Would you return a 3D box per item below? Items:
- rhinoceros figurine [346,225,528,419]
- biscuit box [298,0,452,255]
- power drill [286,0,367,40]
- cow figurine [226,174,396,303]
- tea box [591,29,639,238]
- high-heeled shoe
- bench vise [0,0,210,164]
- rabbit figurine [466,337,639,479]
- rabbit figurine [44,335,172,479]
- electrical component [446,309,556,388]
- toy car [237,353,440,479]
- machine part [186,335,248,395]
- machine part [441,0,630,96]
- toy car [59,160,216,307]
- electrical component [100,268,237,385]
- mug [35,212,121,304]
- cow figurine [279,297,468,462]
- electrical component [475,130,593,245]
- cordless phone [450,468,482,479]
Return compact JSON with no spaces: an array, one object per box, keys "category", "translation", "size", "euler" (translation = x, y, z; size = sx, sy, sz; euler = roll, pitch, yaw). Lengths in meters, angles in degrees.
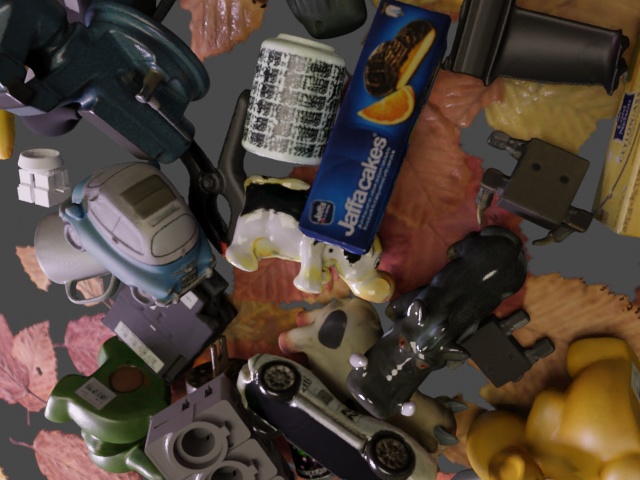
[{"category":"rhinoceros figurine","translation":[0.102,0.070,0.454],"size":[0.190,0.112,0.073],"euler":[-43,89,-8]},{"category":"biscuit box","translation":[0.046,-0.089,0.447],"size":[0.063,0.059,0.202],"euler":[20,89,9]},{"category":"power drill","translation":[0.029,-0.297,0.427],"size":[0.207,0.086,0.231],"euler":[-13,100,18]},{"category":"cow figurine","translation":[0.000,-0.002,0.514],"size":[0.167,0.068,0.098],"euler":[17,101,0]},{"category":"tea box","translation":[0.277,-0.084,0.394],"size":[0.098,0.068,0.169],"euler":[11,106,7]},{"category":"high-heeled shoe","translation":[-0.251,-0.225,0.567],"size":[0.145,0.086,0.248],"euler":[23,94,45]},{"category":"bench vise","translation":[-0.175,-0.191,0.465],"size":[0.223,0.240,0.129],"euler":[36,160,-32]},{"category":"rabbit figurine","translation":[0.204,0.186,0.465],"size":[0.173,0.162,0.121],"euler":[-23,108,41]},{"category":"rabbit figurine","translation":[-0.228,0.221,0.651],"size":[0.159,0.121,0.170],"euler":[24,129,5]},{"category":"electrical component","translation":[0.169,0.108,0.512],"size":[0.094,0.021,0.063],"euler":[-40,89,23]},{"category":"toy car","translation":[0.009,0.173,0.488],"size":[0.202,0.056,0.073],"euler":[29,129,19]},{"category":"machine part","translation":[-0.106,0.227,0.609],"size":[0.079,0.079,0.243],"euler":[2,104,19]},{"category":"machine part","translation":[0.176,-0.157,0.434],"size":[0.139,0.039,0.084],"euler":[20,105,15]},{"category":"toy car","translation":[-0.174,-0.019,0.520],"size":[0.162,0.109,0.103],"euler":[44,146,11]},{"category":"electrical component","translation":[-0.164,0.079,0.604],"size":[0.115,0.058,0.134],"euler":[44,113,2]},{"category":"mug","translation":[-0.245,0.012,0.597],"size":[0.107,0.080,0.109],"euler":[-11,70,11]},{"category":"cow figurine","translation":[0.059,0.146,0.531],"size":[0.127,0.085,0.194],"euler":[-26,93,30]},{"category":"electrical component","translation":[0.182,-0.041,0.460],"size":[0.102,0.045,0.078],"euler":[21,81,10]},{"category":"cordless phone","translation":[0.181,0.284,0.465],"size":[0.147,0.184,0.088],"euler":[-17,102,22]}]
